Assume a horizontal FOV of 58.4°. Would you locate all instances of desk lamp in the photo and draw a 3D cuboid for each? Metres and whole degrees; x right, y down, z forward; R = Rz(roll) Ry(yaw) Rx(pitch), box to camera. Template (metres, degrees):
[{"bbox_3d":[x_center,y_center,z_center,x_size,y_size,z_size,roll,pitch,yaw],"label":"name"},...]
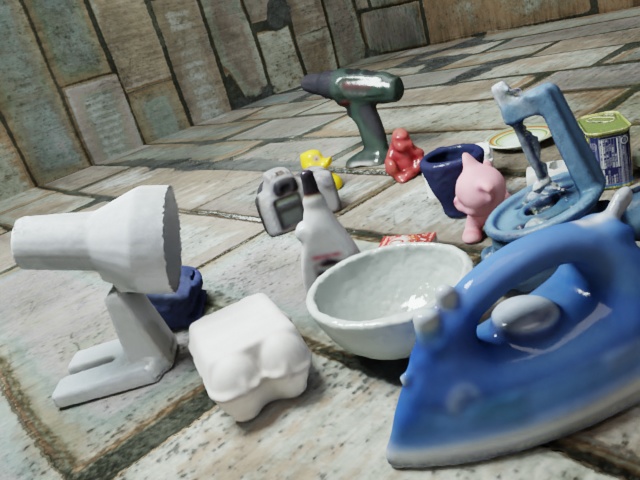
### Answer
[{"bbox_3d":[-0.232,0.056,0.643,0.203,0.214,0.118,-17,21,0],"label":"desk lamp"}]

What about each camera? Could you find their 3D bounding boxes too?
[{"bbox_3d":[-0.055,-0.087,1.024,0.143,0.101,0.136,-22,22,-14],"label":"camera"}]

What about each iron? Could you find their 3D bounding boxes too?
[{"bbox_3d":[0.151,0.063,0.436,0.258,0.142,0.118,-22,22,-13],"label":"iron"}]

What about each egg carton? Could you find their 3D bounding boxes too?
[{"bbox_3d":[-0.072,0.113,0.580,0.107,0.069,0.150,-24,22,-17],"label":"egg carton"}]

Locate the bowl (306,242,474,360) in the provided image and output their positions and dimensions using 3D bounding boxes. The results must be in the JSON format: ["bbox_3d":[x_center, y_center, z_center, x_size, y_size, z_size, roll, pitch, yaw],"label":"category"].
[{"bbox_3d":[0.075,0.069,0.571,0.167,0.075,0.167,-15,21,6],"label":"bowl"}]

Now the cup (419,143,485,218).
[{"bbox_3d":[0.196,-0.086,0.839,0.091,0.095,0.117,-17,21,1],"label":"cup"}]

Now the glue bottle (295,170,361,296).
[{"bbox_3d":[0.006,0.002,0.652,0.078,0.173,0.037,-14,21,7],"label":"glue bottle"}]

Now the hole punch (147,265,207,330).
[{"bbox_3d":[-0.211,0.066,0.771,0.101,0.091,0.108,-17,21,1],"label":"hole punch"}]

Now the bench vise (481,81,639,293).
[{"bbox_3d":[0.250,-0.059,0.555,0.207,0.220,0.121,-14,21,8],"label":"bench vise"}]

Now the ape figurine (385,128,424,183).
[{"bbox_3d":[0.153,-0.161,1.062,0.077,0.092,0.076,-14,21,7],"label":"ape figurine"}]

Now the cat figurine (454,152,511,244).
[{"bbox_3d":[0.210,-0.062,0.735,0.067,0.118,0.128,-5,24,28],"label":"cat figurine"}]

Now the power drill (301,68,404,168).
[{"bbox_3d":[0.077,-0.263,1.211,0.228,0.209,0.076,-2,26,34],"label":"power drill"}]

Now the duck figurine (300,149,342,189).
[{"bbox_3d":[-0.014,-0.135,1.133,0.104,0.086,0.078,-7,23,25],"label":"duck figurine"}]
